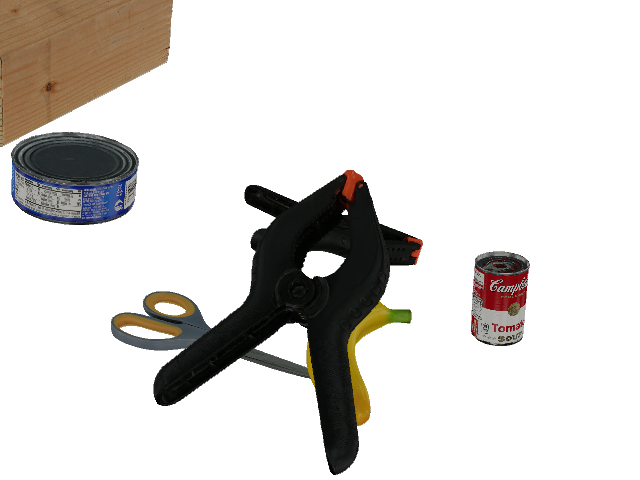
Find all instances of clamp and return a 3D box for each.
[{"bbox_3d":[-0.003,0.043,0.596,0.120,0.171,0.039,28,-14,15],"label":"clamp"},{"bbox_3d":[0.012,-0.005,1.186,0.210,0.036,0.164,15,20,-5],"label":"clamp"}]

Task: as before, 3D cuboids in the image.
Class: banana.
[{"bbox_3d":[0.023,0.083,0.835,0.070,0.037,0.197,7,22,13],"label":"banana"}]

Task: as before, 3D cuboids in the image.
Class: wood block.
[{"bbox_3d":[-0.230,-0.175,0.932,0.090,0.091,0.205,30,42,21],"label":"wood block"}]

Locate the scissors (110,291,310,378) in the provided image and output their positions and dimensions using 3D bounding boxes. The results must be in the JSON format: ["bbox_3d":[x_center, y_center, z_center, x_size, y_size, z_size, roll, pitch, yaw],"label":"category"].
[{"bbox_3d":[-0.096,0.087,1.010,0.202,0.016,0.096,9,30,2],"label":"scissors"}]

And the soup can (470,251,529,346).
[{"bbox_3d":[0.226,0.073,1.347,0.068,0.102,0.068,0,23,0],"label":"soup can"}]

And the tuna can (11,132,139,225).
[{"bbox_3d":[-0.170,-0.043,0.738,0.086,0.034,0.086,7,26,-4],"label":"tuna can"}]
